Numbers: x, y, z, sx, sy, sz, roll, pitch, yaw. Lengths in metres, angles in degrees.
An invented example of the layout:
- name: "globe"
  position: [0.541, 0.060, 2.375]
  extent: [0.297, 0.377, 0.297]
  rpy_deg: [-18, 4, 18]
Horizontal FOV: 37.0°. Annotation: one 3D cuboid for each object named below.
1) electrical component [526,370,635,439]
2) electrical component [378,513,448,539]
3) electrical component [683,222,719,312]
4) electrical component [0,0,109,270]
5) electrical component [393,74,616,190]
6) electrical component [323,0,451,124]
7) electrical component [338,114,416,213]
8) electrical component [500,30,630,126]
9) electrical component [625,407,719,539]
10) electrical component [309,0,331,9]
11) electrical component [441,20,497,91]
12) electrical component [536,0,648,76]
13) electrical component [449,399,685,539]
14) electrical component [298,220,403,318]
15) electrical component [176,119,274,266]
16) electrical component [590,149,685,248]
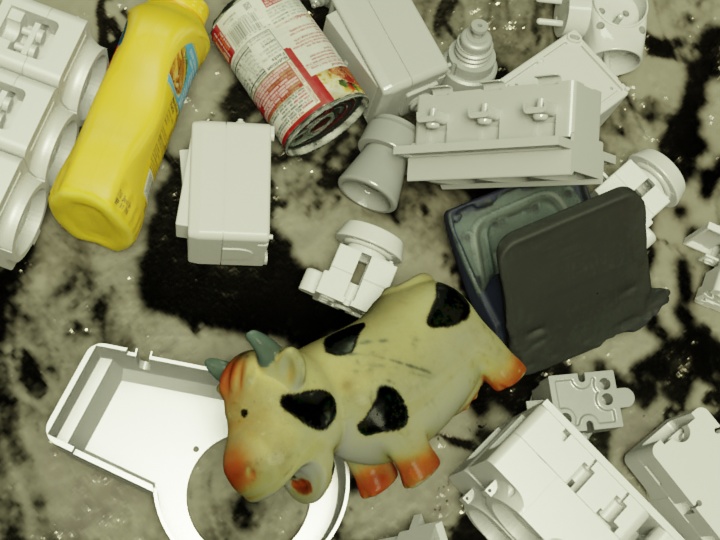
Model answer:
- name: "electrical component"
  position: [0.139, 0.091, 0.709]
  extent: [0.066, 0.055, 0.048]
  rpy_deg: [-4, 74, -10]
- name: "electrical component"
  position: [0.023, 0.187, 0.654]
  extent: [0.064, 0.081, 0.042]
  rpy_deg: [-16, 98, 14]
- name: "electrical component"
  position: [0.272, 0.001, 0.765]
  extent: [0.081, 0.042, 0.063]
  rpy_deg: [24, 73, -1]
- name: "electrical component"
  position: [-0.219, -0.085, 0.687]
  extent: [0.062, 0.089, 0.150]
  rpy_deg: [20, 71, -3]
- name: "electrical component"
  position: [0.095, -0.088, 0.704]
  extent: [0.079, 0.121, 0.063]
  rpy_deg: [7, 86, -52]
- name: "electrical component"
  position: [0.017, -0.147, 0.758]
  extent: [0.061, 0.061, 0.096]
  rpy_deg: [-25, 79, -15]
- name: "electrical component"
  position: [0.016, -0.074, 0.745]
  extent: [0.045, 0.045, 0.055]
  rpy_deg: [27, 71, 0]
- name: "electrical component"
  position: [0.141, -0.120, 0.774]
  extent: [0.096, 0.061, 0.061]
  rpy_deg: [-36, 80, -24]
- name: "electrical component"
  position: [0.225, 0.143, 0.707]
  extent: [0.050, 0.055, 0.089]
  rpy_deg: [-35, 82, -17]
- name: "electrical component"
  position: [-0.014, -0.233, 0.780]
  extent: [0.062, 0.061, 0.096]
  rpy_deg: [24, 71, -1]
- name: "electrical component"
  position: [0.078, -0.146, 0.763]
  extent: [0.040, 0.078, 0.040]
  rpy_deg: [3, 59, -5]
- name: "electrical component"
  position: [0.170, -0.191, 0.805]
  extent: [0.079, 0.044, 0.077]
  rpy_deg: [4, 73, -8]
- name: "electrical component"
  position: [0.145, 0.175, 0.659]
  extent: [0.060, 0.105, 0.186]
  rpy_deg: [-42, 84, -18]
- name: "electrical component"
  position: [0.000, 0.000, 0.721]
  extent: [0.066, 0.048, 0.055]
  rpy_deg: [23, 79, -2]
- name: "electrical component"
  position: [-0.090, -0.056, 0.714]
  extent: [0.061, 0.061, 0.096]
  rpy_deg: [2, 73, -8]
- name: "electrical component"
  position: [0.198, -0.054, 0.768]
  extent: [0.055, 0.048, 0.066]
  rpy_deg: [-41, 83, -10]
